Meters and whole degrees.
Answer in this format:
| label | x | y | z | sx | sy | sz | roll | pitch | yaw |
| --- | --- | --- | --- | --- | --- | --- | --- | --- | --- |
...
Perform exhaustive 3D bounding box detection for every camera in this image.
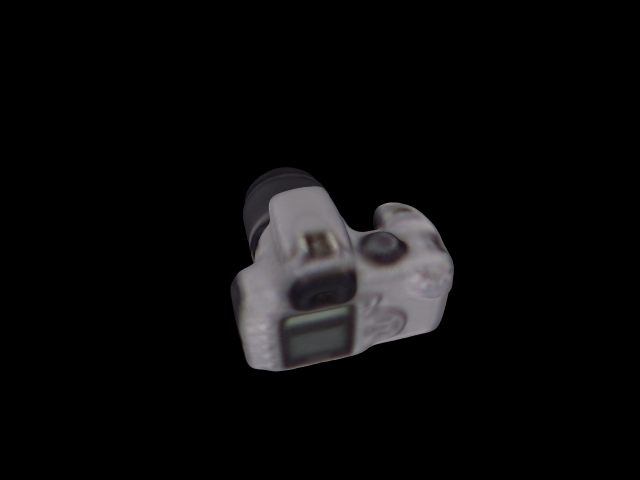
| label | x | y | z | sx | sy | sz | roll | pitch | yaw |
| --- | --- | --- | --- | --- | --- | --- | --- | --- | --- |
| camera | 0.004 | 0.001 | 0.400 | 0.143 | 0.101 | 0.136 | -11 | 47 | -11 |
